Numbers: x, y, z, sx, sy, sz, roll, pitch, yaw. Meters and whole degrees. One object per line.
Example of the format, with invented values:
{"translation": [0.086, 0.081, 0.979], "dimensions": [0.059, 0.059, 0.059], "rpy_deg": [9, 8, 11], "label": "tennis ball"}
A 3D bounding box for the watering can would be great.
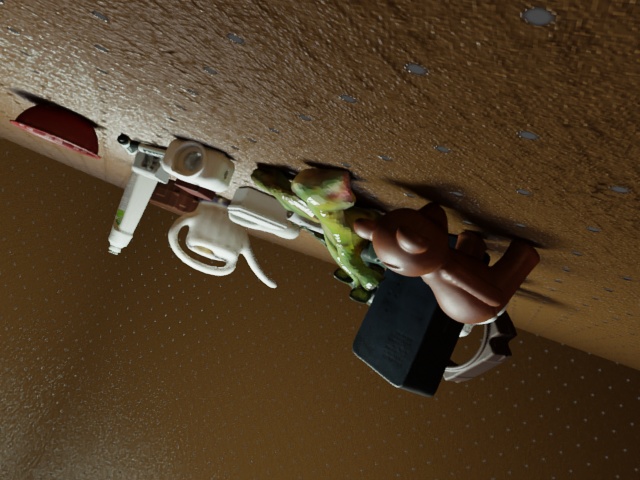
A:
{"translation": [-0.259, 0.001, 1.482], "dimensions": [0.345, 0.228, 0.103], "rpy_deg": [23, 155, -27], "label": "watering can"}

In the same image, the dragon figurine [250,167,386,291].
{"translation": [0.002, -0.039, 0.784], "dimensions": [0.242, 0.123, 0.409], "rpy_deg": [38, 171, -7], "label": "dragon figurine"}

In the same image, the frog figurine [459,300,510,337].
{"translation": [0.282, 0.129, 0.964], "dimensions": [0.122, 0.160, 0.137], "rpy_deg": [21, 174, -15], "label": "frog figurine"}
